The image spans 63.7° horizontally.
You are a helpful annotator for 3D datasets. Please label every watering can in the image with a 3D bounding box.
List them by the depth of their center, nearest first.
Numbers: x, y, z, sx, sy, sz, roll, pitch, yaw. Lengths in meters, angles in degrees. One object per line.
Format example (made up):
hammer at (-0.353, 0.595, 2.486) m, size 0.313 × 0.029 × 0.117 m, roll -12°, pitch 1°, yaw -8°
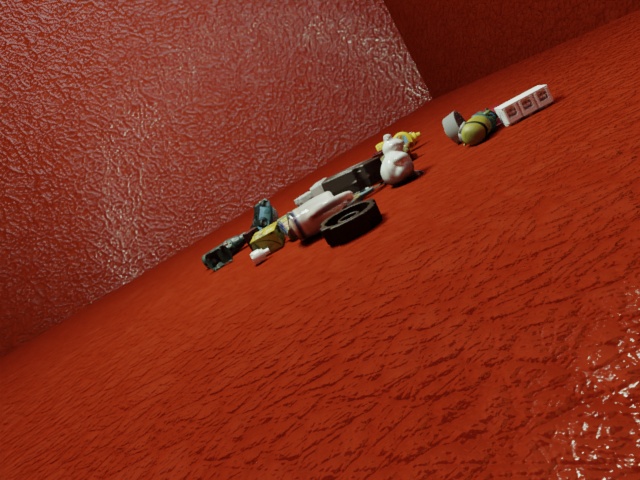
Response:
watering can at (0.005, -0.082, 1.625) m, size 0.224 × 0.104 × 0.347 m, roll -29°, pitch -2°, yaw -1°

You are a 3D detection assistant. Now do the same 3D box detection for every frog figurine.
frog figurine at (0.236, -0.258, 1.647) m, size 0.123 × 0.158 × 0.138 m, roll -32°, pitch 10°, yaw -7°
